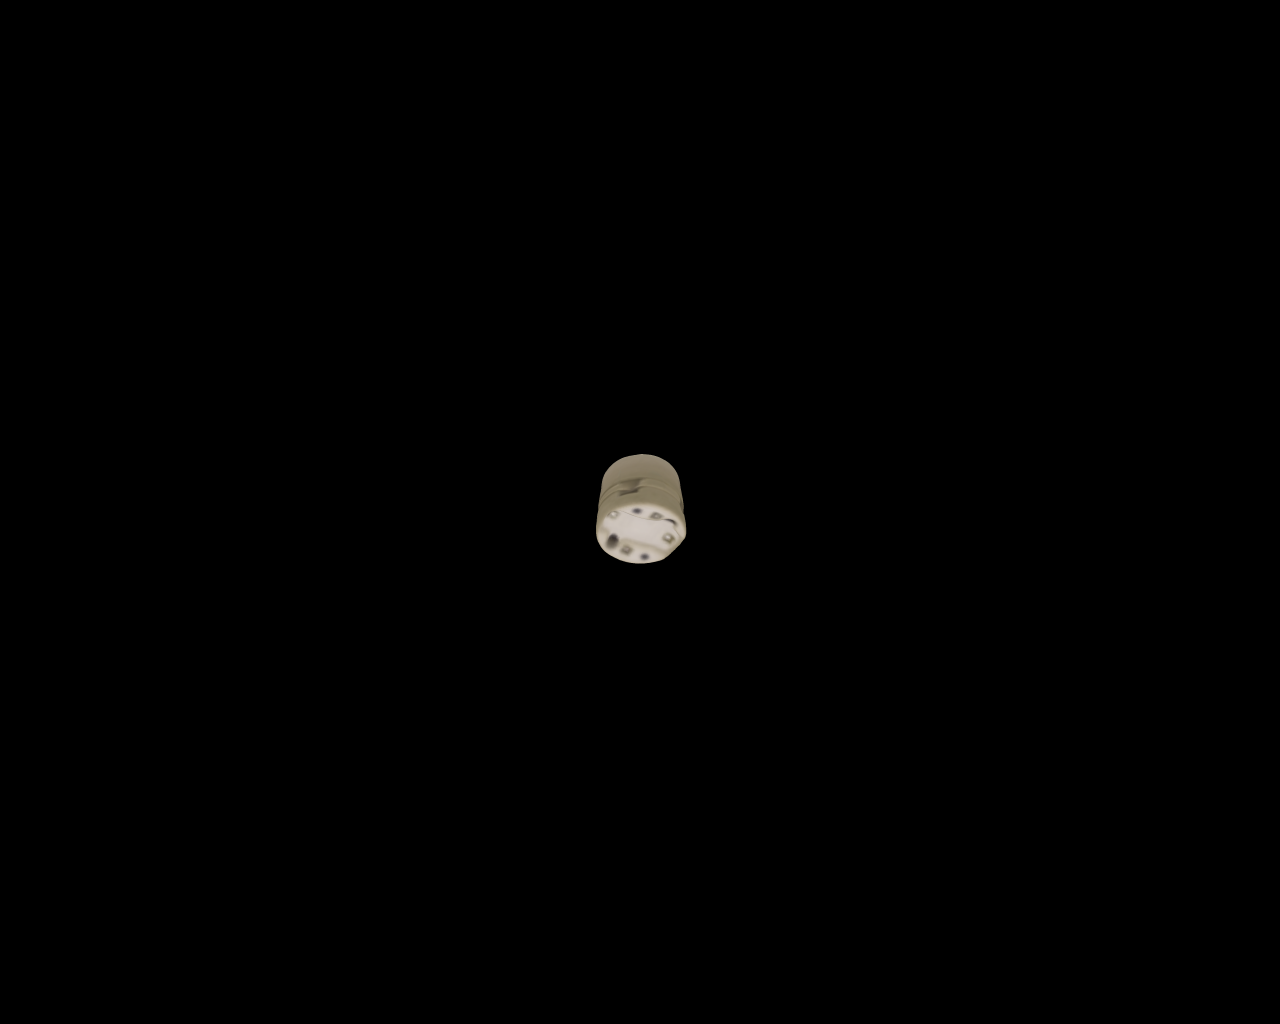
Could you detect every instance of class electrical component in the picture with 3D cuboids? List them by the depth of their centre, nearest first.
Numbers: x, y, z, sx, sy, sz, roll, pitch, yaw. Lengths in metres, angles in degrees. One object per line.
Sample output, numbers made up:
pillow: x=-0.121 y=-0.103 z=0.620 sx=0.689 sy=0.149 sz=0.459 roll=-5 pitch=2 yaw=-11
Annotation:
electrical component: x=0.001 y=-0.003 z=0.650 sx=0.055 sy=0.055 sz=0.047 roll=0 pitch=44 yaw=0
